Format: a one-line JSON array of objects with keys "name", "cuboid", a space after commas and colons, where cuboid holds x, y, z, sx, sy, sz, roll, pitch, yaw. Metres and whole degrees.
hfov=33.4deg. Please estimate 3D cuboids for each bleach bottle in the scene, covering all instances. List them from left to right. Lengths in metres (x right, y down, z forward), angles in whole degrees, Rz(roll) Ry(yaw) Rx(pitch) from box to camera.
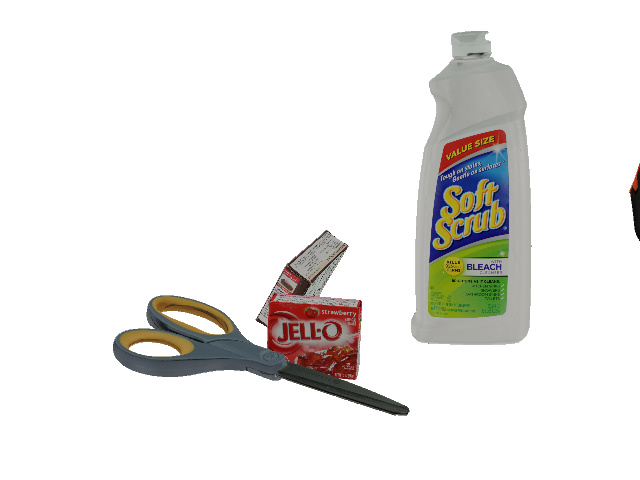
[{"name": "bleach bottle", "cuboid": [0.119, -0.042, 0.872, 0.103, 0.251, 0.068, 0, 15, 16]}]

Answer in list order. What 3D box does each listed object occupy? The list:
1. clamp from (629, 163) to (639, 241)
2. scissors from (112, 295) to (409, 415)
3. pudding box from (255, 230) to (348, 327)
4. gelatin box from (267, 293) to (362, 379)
[{"name": "clamp", "cuboid": [0.271, 0.008, 0.696, 0.120, 0.039, 0.171, -4, 46, -22]}, {"name": "scissors", "cuboid": [-0.051, 0.083, 0.684, 0.202, 0.016, 0.096, 25, 31, 35]}, {"name": "pudding box", "cuboid": [-0.020, 0.048, 1.242, 0.039, 0.090, 0.113, 33, 32, 8]}, {"name": "gelatin box", "cuboid": [-0.006, 0.092, 1.020, 0.089, 0.073, 0.030, 4, 14, 7]}]
